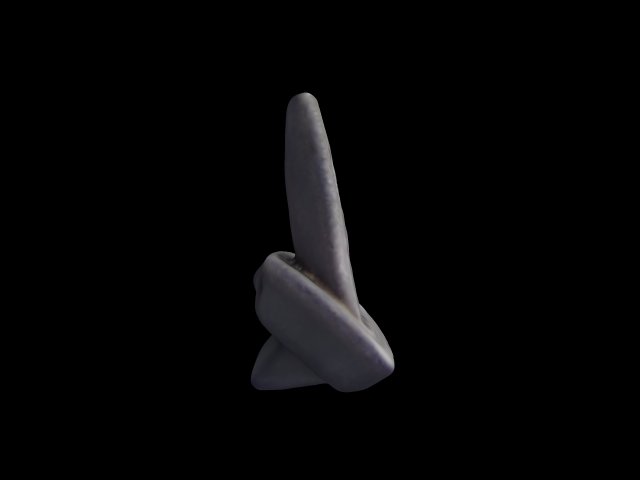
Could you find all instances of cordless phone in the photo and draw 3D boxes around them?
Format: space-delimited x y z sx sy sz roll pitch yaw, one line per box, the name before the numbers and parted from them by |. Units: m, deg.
cordless phone | 0.004 0.001 0.400 0.094 0.185 0.147 0 0 0
